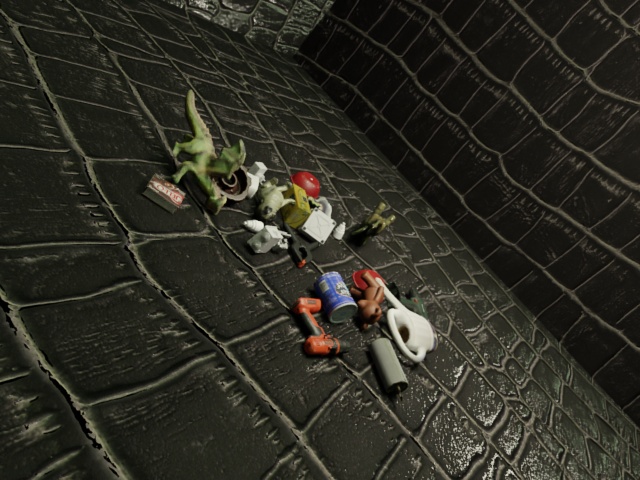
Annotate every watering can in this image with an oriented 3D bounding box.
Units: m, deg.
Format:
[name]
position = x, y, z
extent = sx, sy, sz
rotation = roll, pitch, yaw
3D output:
[watering can]
position = 0.323, 0.303, 1.932
extent = 0.222, 0.102, 0.356
rotation = 22, 39, -40

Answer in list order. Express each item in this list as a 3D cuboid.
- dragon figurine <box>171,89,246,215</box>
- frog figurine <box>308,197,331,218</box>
[dragon figurine]
position = -0.355, -0.289, 1.693
extent = 0.243, 0.410, 0.122
rotation = 6, 1, 11
[frog figurine]
position = 0.007, -0.108, 2.154
extent = 0.158, 0.122, 0.139
rotation = 18, 66, -60
